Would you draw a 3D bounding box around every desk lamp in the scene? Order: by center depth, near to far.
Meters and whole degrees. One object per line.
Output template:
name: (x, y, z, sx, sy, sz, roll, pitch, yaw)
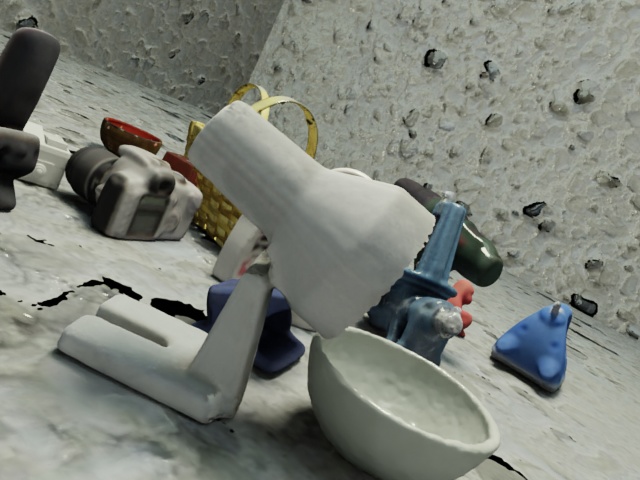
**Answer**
desk lamp: (-0.049, 0.022, 0.424, 0.203, 0.213, 0.118, 26, 10, -2)

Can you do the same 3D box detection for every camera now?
camera: (-0.242, -0.072, 0.732, 0.136, 0.101, 0.144, 31, 11, 22)

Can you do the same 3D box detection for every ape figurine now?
ape figurine: (0.242, 0.114, 1.016, 0.076, 0.092, 0.078, 26, 10, -3)

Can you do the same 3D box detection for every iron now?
iron: (0.395, 0.167, 0.993, 0.118, 0.141, 0.259, 32, 12, 28)

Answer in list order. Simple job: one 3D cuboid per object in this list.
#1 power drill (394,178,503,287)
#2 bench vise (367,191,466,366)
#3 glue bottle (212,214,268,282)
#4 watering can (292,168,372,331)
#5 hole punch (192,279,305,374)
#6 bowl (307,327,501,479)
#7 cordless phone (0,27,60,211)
power drill: (0.154, 0.034, 0.872, 0.076, 0.208, 0.228, 15, 15, -47)
bench vise: (0.151, 0.052, 0.746, 0.122, 0.220, 0.206, 19, 12, -34)
glue bottle: (-0.073, -0.027, 0.716, 0.037, 0.173, 0.078, 30, 11, 19)
watering can: (0.004, 0.002, 0.708, 0.101, 0.194, 0.172, 23, 11, -19)
hole punch: (-0.053, 0.063, 0.555, 0.101, 0.091, 0.109, 29, 11, 14)
bowl: (0.055, 0.144, 0.465, 0.167, 0.075, 0.167, 25, 10, -5)
cordless phone: (-0.334, -0.129, 0.552, 0.094, 0.185, 0.148, 29, 11, 13)
